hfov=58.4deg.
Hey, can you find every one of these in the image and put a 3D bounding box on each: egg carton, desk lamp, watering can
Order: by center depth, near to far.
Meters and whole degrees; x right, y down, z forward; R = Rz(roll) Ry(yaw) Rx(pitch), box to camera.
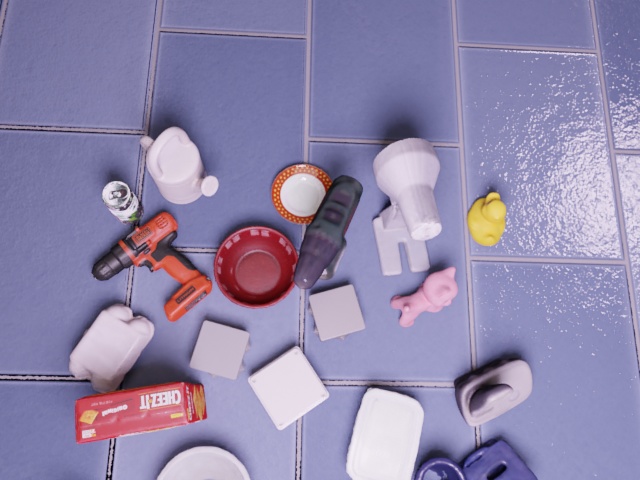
[{"bbox_3d":[-0.376,0.194,1.036,0.107,0.069,0.150,30,74,5],"label":"egg carton"},{"bbox_3d":[0.166,-0.057,1.068,0.118,0.213,0.203,-8,75,-6],"label":"desk lamp"},{"bbox_3d":[-0.266,-0.144,1.074,0.173,0.194,0.101,15,74,1],"label":"watering can"}]

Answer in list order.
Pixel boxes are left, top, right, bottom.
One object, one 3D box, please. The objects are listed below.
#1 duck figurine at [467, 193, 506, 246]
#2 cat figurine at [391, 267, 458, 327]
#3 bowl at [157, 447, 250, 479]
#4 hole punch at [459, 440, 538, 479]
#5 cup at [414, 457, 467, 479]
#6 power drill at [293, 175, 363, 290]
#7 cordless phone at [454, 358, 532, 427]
[{"bbox_3d":[0.341,-0.045,1.142,0.077,0.086,0.104,6,74,-2],"label":"duck figurine"},{"bbox_3d":[0.204,0.105,1.074,0.128,0.118,0.067,-28,77,-11],"label":"cat figurine"},{"bbox_3d":[-0.194,0.437,0.975,0.167,0.075,0.167,1,74,-3],"label":"bowl"},{"bbox_3d":[0.307,0.416,1.006,0.109,0.091,0.101,-33,79,-12],"label":"hole punch"},{"bbox_3d":[0.213,0.427,0.994,0.117,0.095,0.092,20,74,2],"label":"cup"},{"bbox_3d":[0.010,0.004,1.043,0.075,0.208,0.230,22,74,3],"label":"power drill"},{"bbox_3d":[0.320,0.263,1.001,0.148,0.185,0.094,-27,77,-10],"label":"cordless phone"}]
